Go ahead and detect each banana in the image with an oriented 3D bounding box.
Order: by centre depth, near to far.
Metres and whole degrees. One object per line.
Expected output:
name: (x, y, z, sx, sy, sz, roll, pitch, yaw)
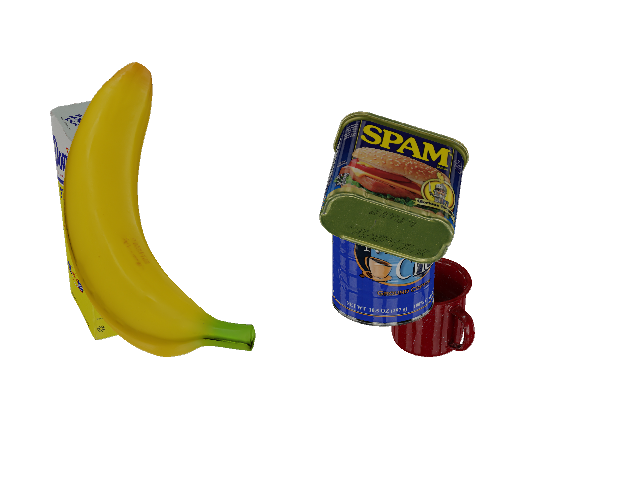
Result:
banana: (-0.095, -0.013, 0.538, 0.069, 0.198, 0.037, -13, -35, -18)

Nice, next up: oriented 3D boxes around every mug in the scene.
mug: (0.129, 0.082, 1.195, 0.093, 0.081, 0.117, -25, 41, -31)

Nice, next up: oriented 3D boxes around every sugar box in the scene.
sugar box: (-0.187, -0.017, 0.882, 0.048, 0.176, 0.093, -14, 30, -21)

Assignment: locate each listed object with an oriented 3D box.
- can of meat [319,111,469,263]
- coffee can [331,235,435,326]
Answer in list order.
can of meat: (0.054, -0.039, 0.792, 0.102, 0.084, 0.057, 17, -40, -3)
coffee can: (0.062, -0.003, 1.031, 0.103, 0.140, 0.103, 0, 27, 0)
